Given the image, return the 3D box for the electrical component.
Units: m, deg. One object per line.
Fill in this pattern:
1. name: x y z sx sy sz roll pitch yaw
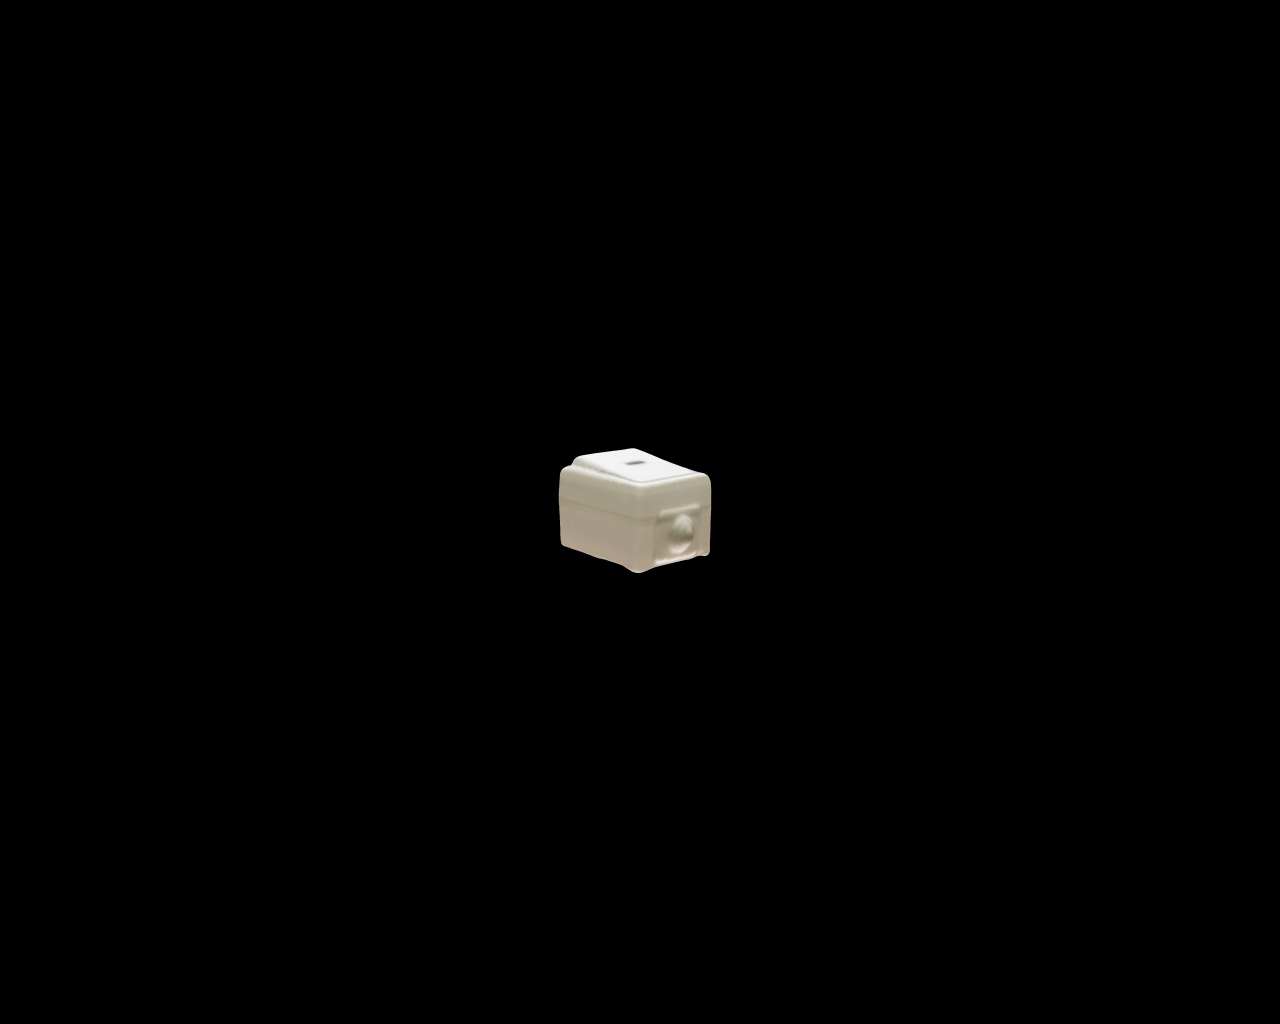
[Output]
1. electrical component: 0.001 -0.003 0.650 0.062 0.061 0.096 -11 17 -38
